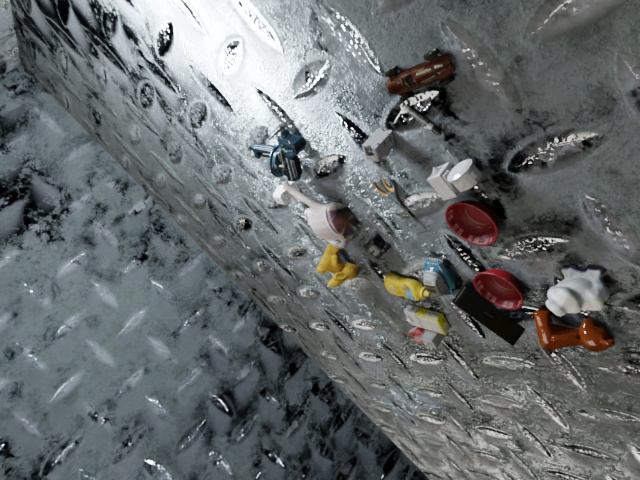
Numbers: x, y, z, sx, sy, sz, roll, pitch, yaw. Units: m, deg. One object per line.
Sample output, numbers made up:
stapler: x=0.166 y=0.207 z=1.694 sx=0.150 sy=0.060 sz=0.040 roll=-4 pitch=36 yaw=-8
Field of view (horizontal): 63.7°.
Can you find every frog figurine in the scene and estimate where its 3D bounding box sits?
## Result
frog figurine: x=0.663 y=0.150 z=1.335 sx=0.138 sy=0.162 sz=0.120 roll=17 pitch=145 yaw=41

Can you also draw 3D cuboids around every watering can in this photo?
watering can: x=0.006 y=-0.098 z=1.950 sx=0.344 sy=0.106 sz=0.223 roll=51 pitch=152 yaw=-18
